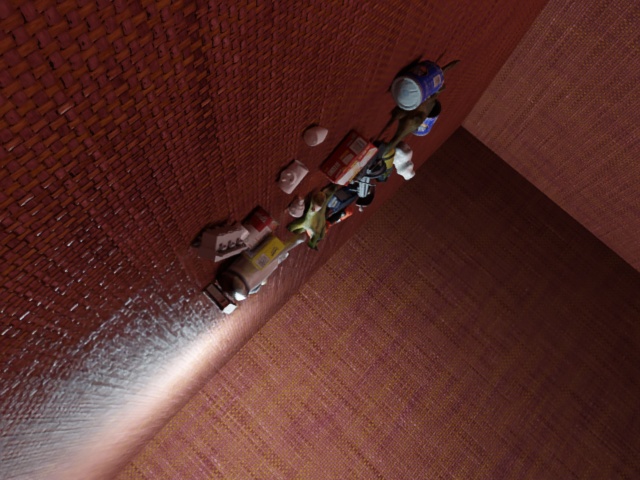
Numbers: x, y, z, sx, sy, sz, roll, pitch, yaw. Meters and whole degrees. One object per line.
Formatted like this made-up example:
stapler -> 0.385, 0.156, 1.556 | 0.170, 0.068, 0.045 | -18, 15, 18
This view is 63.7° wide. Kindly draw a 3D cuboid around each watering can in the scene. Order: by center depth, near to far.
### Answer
watering can -> -0.179, 0.069, 1.512 | 0.228, 0.103, 0.344 | -45, -169, -29

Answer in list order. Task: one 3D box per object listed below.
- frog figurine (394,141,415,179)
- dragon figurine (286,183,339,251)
frog figurine -> 0.372, -0.356, 2.284 | 0.125, 0.160, 0.134 | -43, 170, -34
dragon figurine -> 0.006, -0.094, 1.865 | 0.242, 0.122, 0.410 | -56, 173, 4
